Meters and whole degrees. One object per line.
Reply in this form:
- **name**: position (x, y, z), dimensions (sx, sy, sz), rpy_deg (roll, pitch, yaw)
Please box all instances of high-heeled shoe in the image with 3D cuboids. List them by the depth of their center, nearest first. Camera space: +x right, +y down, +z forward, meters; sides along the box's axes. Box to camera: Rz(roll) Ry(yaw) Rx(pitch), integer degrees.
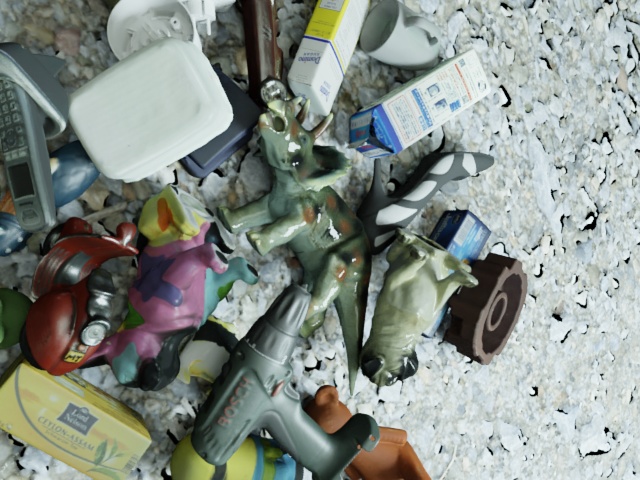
- **high-heeled shoe**: position (0.168, -0.059, 0.817), dimensions (0.249, 0.086, 0.145), rpy_deg (-6, -80, -20)

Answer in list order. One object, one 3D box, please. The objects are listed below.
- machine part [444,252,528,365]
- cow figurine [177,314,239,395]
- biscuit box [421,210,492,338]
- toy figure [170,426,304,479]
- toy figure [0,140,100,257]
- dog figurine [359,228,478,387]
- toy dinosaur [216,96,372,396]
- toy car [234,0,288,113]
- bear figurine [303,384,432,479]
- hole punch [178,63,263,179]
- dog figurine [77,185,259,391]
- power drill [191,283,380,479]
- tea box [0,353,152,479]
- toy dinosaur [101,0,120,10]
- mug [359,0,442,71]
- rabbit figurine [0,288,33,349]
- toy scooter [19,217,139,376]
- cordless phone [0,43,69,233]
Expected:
- **machine part**: position (0.264, 0.107, 0.844), dimensions (0.179, 0.056, 0.179), rpy_deg (-24, -56, -41)
- **cow figurine**: position (-0.116, 0.172, 0.708), dimensions (0.167, 0.068, 0.098), rpy_deg (40, -109, -21)
- **biscuit box**: position (0.185, 0.049, 0.836), dimensions (0.059, 0.063, 0.202), rpy_deg (37, -103, -20)
- **toy figure**: position (-0.105, 0.294, 0.704), dimensions (0.180, 0.089, 0.082), rpy_deg (23, -102, -21)
- **toy figure**: position (-0.315, -0.046, 0.610), dimensions (0.154, 0.058, 0.064), rpy_deg (-49, -49, -17)
- **dog figurine**: position (0.112, 0.091, 0.751), dimensions (0.121, 0.172, 0.190), rpy_deg (31, -75, 3)
- **toy dinosaur**: position (0.003, 0.003, 0.730), dimensions (0.192, 0.131, 0.404), rpy_deg (-37, -67, -17)
- **toy car**: position (-0.073, -0.249, 0.691), dimensions (0.053, 0.089, 0.202), rpy_deg (-8, -84, -26)
- **bear figurine**: position (0.051, 0.299, 0.754), dimensions (0.195, 0.132, 0.120), rpy_deg (37, -72, -28)
- **hole punch**: position (-0.144, -0.151, 0.668), dimensions (0.142, 0.092, 0.115), rpy_deg (-44, -75, -12)
- **dog figurine**: position (-0.199, 0.066, 0.642), dimensions (0.219, 0.108, 0.192), rpy_deg (-41, -112, 4)
- **power drill**: position (-0.026, 0.194, 0.648), dimensions (0.207, 0.086, 0.232), rpy_deg (40, -92, -21)
- **tea box**: position (-0.286, 0.201, 0.615), dimensions (0.169, 0.098, 0.068), rpy_deg (42, -104, -18)
- **toy dinosaur**: position (-0.282, -0.358, 0.591), dimensions (0.198, 0.105, 0.471), rpy_deg (43, -113, -12)
- **mug**: position (0.131, -0.292, 0.777), dimensions (0.107, 0.110, 0.080), rpy_deg (14, -99, -37)
- **rabbit figurine**: position (-0.381, 0.080, 0.552), dimensions (0.170, 0.159, 0.121), rpy_deg (-7, -95, -39)
- **toy scooter**: position (-0.250, 0.046, 0.574), dimensions (0.075, 0.135, 0.184), rpy_deg (35, -139, -51)
- **cordless phone**: position (-0.322, -0.096, 0.556), dimensions (0.088, 0.147, 0.184), rpy_deg (-10, -87, -61)
